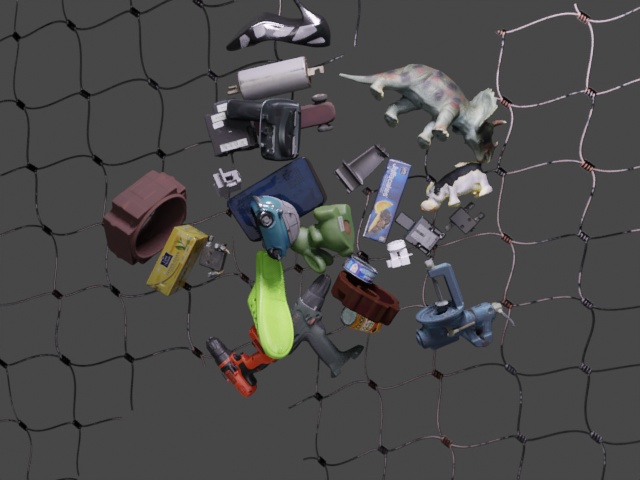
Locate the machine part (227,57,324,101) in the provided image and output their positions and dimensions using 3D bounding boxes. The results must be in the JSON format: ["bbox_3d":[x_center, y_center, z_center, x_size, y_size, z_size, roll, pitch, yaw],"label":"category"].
[{"bbox_3d":[-0.110,-0.392,1.314,0.243,0.079,0.079,-11,94,8],"label":"machine part"}]

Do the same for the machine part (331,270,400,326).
[{"bbox_3d":[0.108,0.139,1.287,0.179,0.179,0.056,30,100,4],"label":"machine part"}]

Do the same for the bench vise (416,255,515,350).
[{"bbox_3d":[0.320,0.152,1.285,0.224,0.129,0.240,-20,99,9],"label":"bench vise"}]

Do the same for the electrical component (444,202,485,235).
[{"bbox_3d":[0.352,-0.045,1.311,0.094,0.021,0.063,-44,89,9],"label":"electrical component"}]

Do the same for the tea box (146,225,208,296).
[{"bbox_3d":[-0.364,0.050,1.376,0.068,0.098,0.169,28,97,3],"label":"tea box"}]

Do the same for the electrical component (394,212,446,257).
[{"bbox_3d":[0.240,-0.023,1.316,0.119,0.048,0.075,41,98,1],"label":"electrical component"}]

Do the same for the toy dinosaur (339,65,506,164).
[{"bbox_3d":[0.254,-0.335,1.254,0.405,0.131,0.192,42,73,12],"label":"toy dinosaur"}]

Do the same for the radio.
[{"bbox_3d":[-0.103,-0.098,1.342,0.230,0.073,0.131,-30,92,11],"label":"radio"}]

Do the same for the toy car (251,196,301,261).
[{"bbox_3d":[-0.097,-0.037,1.263,0.103,0.109,0.161,-21,110,-9],"label":"toy car"}]

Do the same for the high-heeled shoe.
[{"bbox_3d":[-0.099,-0.489,1.322,0.249,0.086,0.145,-23,123,26],"label":"high-heeled shoe"}]

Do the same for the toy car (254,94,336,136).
[{"bbox_3d":[-0.062,-0.299,1.327,0.202,0.053,0.089,-11,111,8],"label":"toy car"}]

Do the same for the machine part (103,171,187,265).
[{"bbox_3d":[-0.417,-0.051,1.305,0.087,0.201,0.201,34,143,10],"label":"machine part"}]

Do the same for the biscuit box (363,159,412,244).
[{"bbox_3d":[0.164,-0.095,1.311,0.059,0.063,0.202,18,98,4],"label":"biscuit box"}]

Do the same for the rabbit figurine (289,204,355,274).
[{"bbox_3d":[-0.003,-0.004,1.333,0.170,0.121,0.159,-12,101,26],"label":"rabbit figurine"}]

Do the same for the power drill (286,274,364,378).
[{"bbox_3d":[0.011,0.229,1.353,0.207,0.086,0.232,41,100,-2],"label":"power drill"}]

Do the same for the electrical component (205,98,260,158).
[{"bbox_3d":[-0.221,-0.283,1.347,0.115,0.058,0.134,-12,93,6],"label":"electrical component"}]

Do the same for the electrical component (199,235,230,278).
[{"bbox_3d":[-0.273,0.047,1.390,0.078,0.045,0.102,23,97,3],"label":"electrical component"}]

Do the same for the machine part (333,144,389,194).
[{"bbox_3d":[0.104,-0.183,1.324,0.139,0.039,0.084,-36,85,11],"label":"machine part"}]

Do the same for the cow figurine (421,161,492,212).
[{"bbox_3d":[0.315,-0.127,1.285,0.167,0.068,0.098,-18,87,5],"label":"cow figurine"}]

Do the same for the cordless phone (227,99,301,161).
[{"bbox_3d":[-0.140,-0.265,1.286,0.184,0.089,0.146,8,109,12],"label":"cordless phone"}]
